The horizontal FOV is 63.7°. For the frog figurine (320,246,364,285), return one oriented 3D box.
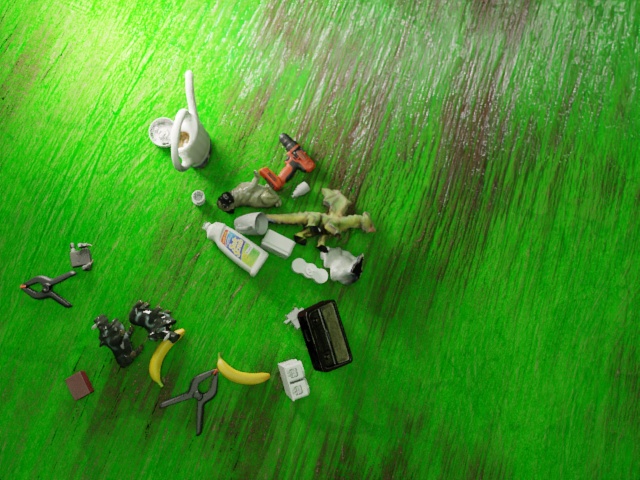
[{"bbox_3d":[0.071,0.092,1.873,0.160,0.140,0.120,10,-38,25],"label":"frog figurine"}]

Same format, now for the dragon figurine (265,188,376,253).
[{"bbox_3d":[0.006,-0.095,1.884,0.411,0.248,0.119,21,-38,10],"label":"dragon figurine"}]

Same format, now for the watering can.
[{"bbox_3d":[-0.450,-0.395,1.810,0.104,0.352,0.222,5,-13,9],"label":"watering can"}]
